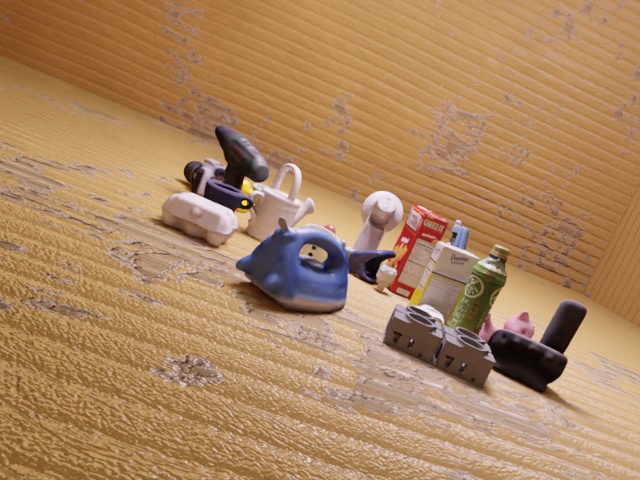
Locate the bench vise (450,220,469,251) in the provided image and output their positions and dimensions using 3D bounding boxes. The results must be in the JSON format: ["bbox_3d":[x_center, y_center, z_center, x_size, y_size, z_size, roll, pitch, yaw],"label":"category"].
[{"bbox_3d":[0.361,0.068,1.510,0.122,0.220,0.206,14,13,-42],"label":"bench vise"}]

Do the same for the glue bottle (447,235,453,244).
[{"bbox_3d":[0.355,0.064,1.653,0.037,0.173,0.078,16,12,-35],"label":"glue bottle"}]

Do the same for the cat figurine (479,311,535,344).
[{"bbox_3d":[0.397,0.195,1.217,0.128,0.118,0.067,22,10,-7],"label":"cat figurine"}]

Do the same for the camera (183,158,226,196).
[{"bbox_3d":[-0.316,-0.184,1.649,0.136,0.101,0.144,31,12,38],"label":"camera"}]

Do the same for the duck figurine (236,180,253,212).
[{"bbox_3d":[-0.228,-0.129,1.603,0.077,0.086,0.105,29,11,30],"label":"duck figurine"}]

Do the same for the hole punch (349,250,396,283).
[{"bbox_3d":[0.123,0.050,1.436,0.100,0.091,0.109,29,11,28],"label":"hole punch"}]

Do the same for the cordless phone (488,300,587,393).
[{"bbox_3d":[0.425,0.187,1.127,0.147,0.185,0.094,24,10,6],"label":"cordless phone"}]

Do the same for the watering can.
[{"bbox_3d":[-0.093,-0.090,1.384,0.100,0.194,0.173,29,11,30],"label":"watering can"}]

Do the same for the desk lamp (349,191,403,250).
[{"bbox_3d":[0.157,-0.034,1.601,0.118,0.213,0.203,24,10,2],"label":"desk lamp"}]

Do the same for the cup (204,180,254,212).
[{"bbox_3d":[-0.218,-0.074,1.308,0.118,0.095,0.091,20,10,-17],"label":"cup"}]

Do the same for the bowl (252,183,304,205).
[{"bbox_3d":[-0.135,-0.105,1.716,0.167,0.075,0.167,23,10,-4],"label":"bowl"}]

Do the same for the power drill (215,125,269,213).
[{"bbox_3d":[-0.227,-0.165,1.439,0.228,0.208,0.076,31,13,39],"label":"power drill"}]

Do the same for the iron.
[{"bbox_3d":[-0.014,0.043,1.017,0.259,0.141,0.118,12,15,-48],"label":"iron"}]

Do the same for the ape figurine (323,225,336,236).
[{"bbox_3d":[0.013,0.005,1.422,0.078,0.092,0.076,18,11,-29],"label":"ape figurine"}]

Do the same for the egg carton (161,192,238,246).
[{"bbox_3d":[-0.244,-0.045,1.168,0.150,0.069,0.107,24,10,2],"label":"egg carton"}]
